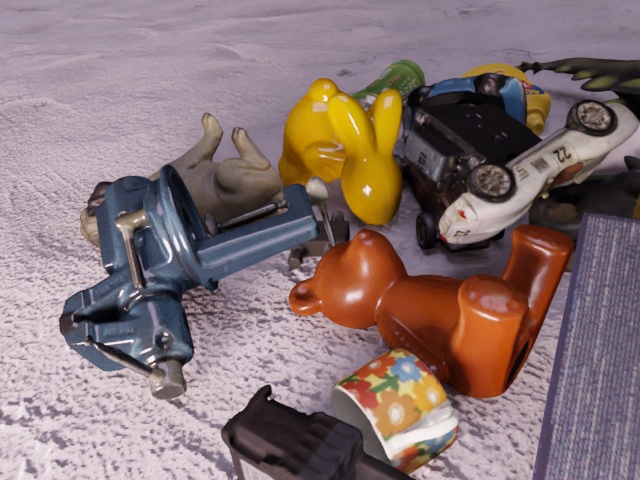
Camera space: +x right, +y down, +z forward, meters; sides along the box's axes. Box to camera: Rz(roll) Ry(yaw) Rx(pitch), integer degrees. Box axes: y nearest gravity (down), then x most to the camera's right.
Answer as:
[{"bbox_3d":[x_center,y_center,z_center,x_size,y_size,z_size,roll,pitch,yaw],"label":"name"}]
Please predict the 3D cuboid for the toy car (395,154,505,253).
[{"bbox_3d":[0.137,-0.055,0.604,0.089,0.053,0.202,-4,34,-3],"label":"toy car"}]

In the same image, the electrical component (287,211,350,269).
[{"bbox_3d":[-0.001,-0.002,0.572,0.063,0.021,0.094,1,36,10],"label":"electrical component"}]

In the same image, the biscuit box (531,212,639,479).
[{"bbox_3d":[0.173,0.083,0.323,0.063,0.059,0.202,12,68,25],"label":"biscuit box"}]

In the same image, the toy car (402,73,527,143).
[{"bbox_3d":[0.195,-0.159,0.711,0.162,0.109,0.103,2,12,31],"label":"toy car"}]

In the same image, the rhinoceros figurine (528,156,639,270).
[{"bbox_3d":[0.300,-0.034,0.512,0.190,0.073,0.112,-15,19,18],"label":"rhinoceros figurine"}]

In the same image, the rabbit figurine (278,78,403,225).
[{"bbox_3d":[0.043,-0.099,0.616,0.122,0.162,0.173,-11,52,-28],"label":"rabbit figurine"}]

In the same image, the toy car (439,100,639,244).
[{"bbox_3d":[0.190,-0.058,0.473,0.202,0.073,0.056,-32,74,-14],"label":"toy car"}]

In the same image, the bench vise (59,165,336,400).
[{"bbox_3d":[-0.099,0.012,0.465,0.241,0.128,0.224,-21,44,-4],"label":"bench vise"}]

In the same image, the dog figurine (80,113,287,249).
[{"bbox_3d":[-0.146,-0.029,0.584,0.190,0.121,0.173,-41,43,-20],"label":"dog figurine"}]

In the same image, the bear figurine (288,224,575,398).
[{"bbox_3d":[0.073,0.033,0.426,0.196,0.131,0.120,30,44,32],"label":"bear figurine"}]

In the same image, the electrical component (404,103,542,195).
[{"bbox_3d":[0.158,-0.095,0.566,0.134,0.058,0.115,-14,43,-27],"label":"electrical component"}]

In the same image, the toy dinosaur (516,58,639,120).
[{"bbox_3d":[0.470,-0.193,0.709,0.198,0.104,0.472,-22,34,-16],"label":"toy dinosaur"}]

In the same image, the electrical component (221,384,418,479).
[{"bbox_3d":[0.002,0.145,0.323,0.119,0.074,0.048,21,43,29],"label":"electrical component"}]

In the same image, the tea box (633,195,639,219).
[{"bbox_3d":[0.296,-0.005,0.407,0.098,0.169,0.068,-18,38,-14],"label":"tea box"}]
